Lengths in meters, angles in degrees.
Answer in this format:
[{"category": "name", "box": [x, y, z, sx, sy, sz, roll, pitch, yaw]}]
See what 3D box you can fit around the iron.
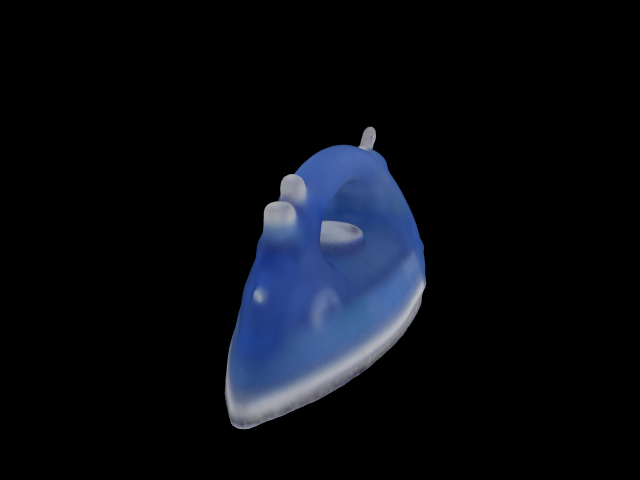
[{"category": "iron", "box": [0.004, 0.001, 0.400, 0.118, 0.141, 0.259, 6, 17, 19]}]
